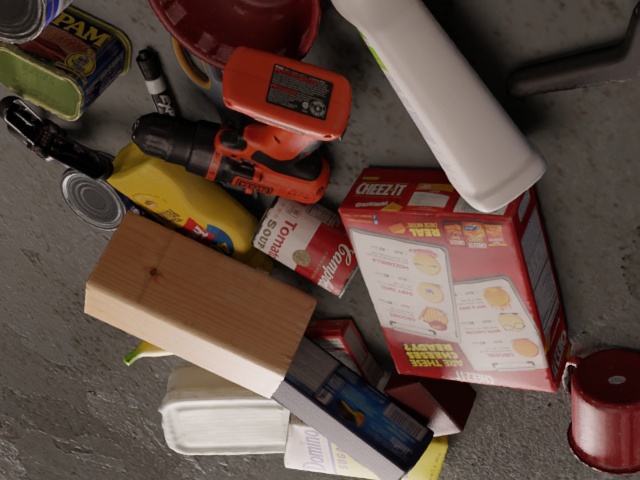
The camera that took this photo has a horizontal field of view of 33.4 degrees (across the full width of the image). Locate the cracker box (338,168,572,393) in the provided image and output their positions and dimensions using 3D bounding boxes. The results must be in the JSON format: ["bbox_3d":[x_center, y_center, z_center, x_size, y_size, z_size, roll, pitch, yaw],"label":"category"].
[{"bbox_3d":[0.128,0.036,0.973,0.164,0.072,0.213,4,133,31],"label":"cracker box"}]

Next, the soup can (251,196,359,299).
[{"bbox_3d":[-0.007,0.001,1.025,0.102,0.068,0.069,31,140,2],"label":"soup can"}]

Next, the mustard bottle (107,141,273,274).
[{"bbox_3d":[-0.117,-0.025,1.060,0.191,0.058,0.096,41,151,-29],"label":"mustard bottle"}]

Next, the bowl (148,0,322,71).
[{"bbox_3d":[-0.063,-0.212,0.852,0.162,0.055,0.162,18,138,16],"label":"bowl"}]

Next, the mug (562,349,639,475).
[{"bbox_3d":[0.269,0.150,0.997,0.117,0.093,0.081,44,152,49],"label":"mug"}]

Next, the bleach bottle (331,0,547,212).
[{"bbox_3d":[0.072,-0.141,0.810,0.068,0.102,0.250,-37,111,3],"label":"bleach bottle"}]

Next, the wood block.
[{"bbox_3d":[-0.118,0.065,1.054,0.206,0.090,0.090,26,154,-1],"label":"wood block"}]

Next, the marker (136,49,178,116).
[{"bbox_3d":[-0.149,-0.129,1.020,0.020,0.020,0.121,7,134,27],"label":"marker"}]

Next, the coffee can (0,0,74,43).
[{"bbox_3d":[-0.226,-0.240,0.861,0.103,0.140,0.103,18,138,16],"label":"coffee can"}]

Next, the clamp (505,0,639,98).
[{"bbox_3d":[0.255,-0.116,0.763,0.164,0.036,0.210,38,140,-8],"label":"clamp"}]

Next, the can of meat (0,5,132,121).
[{"bbox_3d":[-0.240,-0.167,0.989,0.102,0.083,0.057,27,140,6],"label":"can of meat"}]

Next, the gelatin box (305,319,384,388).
[{"bbox_3d":[0.018,0.126,1.165,0.073,0.030,0.089,-5,128,38],"label":"gelatin box"}]

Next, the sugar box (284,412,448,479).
[{"bbox_3d":[0.050,0.227,1.196,0.176,0.048,0.093,6,136,-1],"label":"sugar box"}]

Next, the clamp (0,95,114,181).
[{"bbox_3d":[-0.276,-0.104,1.051,0.120,0.039,0.172,43,166,-28],"label":"clamp"}]

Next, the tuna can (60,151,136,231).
[{"bbox_3d":[-0.235,-0.052,1.142,0.086,0.033,0.086,18,138,16],"label":"tuna can"}]

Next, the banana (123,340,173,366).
[{"bbox_3d":[-0.132,0.126,1.230,0.198,0.069,0.037,-1,141,30],"label":"banana"}]

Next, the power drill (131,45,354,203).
[{"bbox_3d":[-0.062,-0.096,0.908,0.184,0.057,0.188,14,162,-12],"label":"power drill"}]

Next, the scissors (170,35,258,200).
[{"bbox_3d":[-0.069,-0.119,0.982,0.096,0.016,0.201,-5,128,36],"label":"scissors"}]

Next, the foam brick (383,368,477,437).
[{"bbox_3d":[0.117,0.161,1.121,0.051,0.053,0.078,-24,114,44],"label":"foam brick"}]
